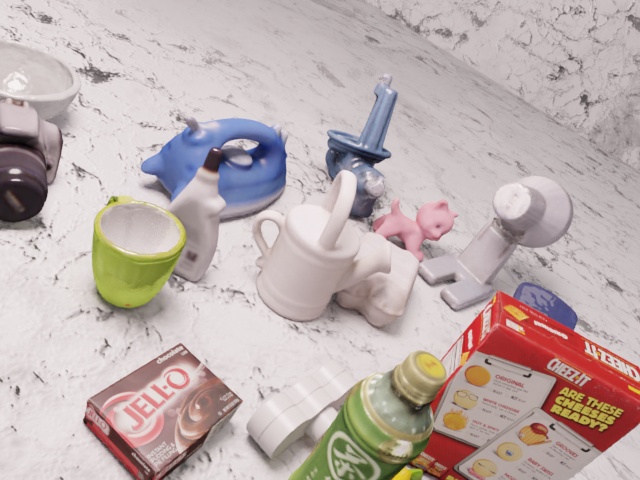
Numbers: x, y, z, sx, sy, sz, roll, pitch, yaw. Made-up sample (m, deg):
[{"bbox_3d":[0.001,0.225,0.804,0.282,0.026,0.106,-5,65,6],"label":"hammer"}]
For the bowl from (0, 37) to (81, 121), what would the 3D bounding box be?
[{"bbox_3d":[-0.423,-0.209,0.789,0.168,0.074,0.167,20,33,-13],"label":"bowl"}]

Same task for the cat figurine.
[{"bbox_3d":[0.166,-0.031,0.956,0.128,0.117,0.067,20,33,-14],"label":"cat figurine"}]

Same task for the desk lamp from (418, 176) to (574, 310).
[{"bbox_3d":[0.295,-0.006,0.930,0.204,0.213,0.117,-12,50,-46],"label":"desk lamp"}]

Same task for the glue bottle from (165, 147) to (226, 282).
[{"bbox_3d":[-0.144,-0.034,0.666,0.078,0.173,0.037,29,32,1],"label":"glue bottle"}]

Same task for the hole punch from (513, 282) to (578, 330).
[{"bbox_3d":[0.329,0.135,0.874,0.108,0.091,0.101,32,32,6],"label":"hole punch"}]

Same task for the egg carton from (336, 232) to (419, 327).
[{"bbox_3d":[0.082,0.052,0.818,0.107,0.069,0.150,30,32,3],"label":"egg carton"}]

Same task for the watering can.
[{"bbox_3d":[0.007,0.001,0.714,0.173,0.194,0.100,10,36,-28],"label":"watering can"}]

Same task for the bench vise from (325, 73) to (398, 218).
[{"bbox_3d":[0.093,-0.159,0.983,0.122,0.219,0.207,1,41,-37],"label":"bench vise"}]

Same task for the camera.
[{"bbox_3d":[-0.365,-0.093,0.647,0.144,0.100,0.136,4,39,-34],"label":"camera"}]

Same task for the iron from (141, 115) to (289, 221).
[{"bbox_3d":[-0.119,-0.122,0.840,0.118,0.141,0.259,45,35,24],"label":"iron"}]
